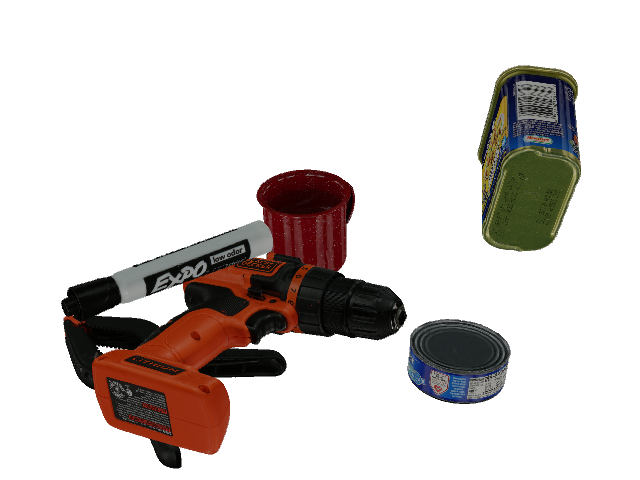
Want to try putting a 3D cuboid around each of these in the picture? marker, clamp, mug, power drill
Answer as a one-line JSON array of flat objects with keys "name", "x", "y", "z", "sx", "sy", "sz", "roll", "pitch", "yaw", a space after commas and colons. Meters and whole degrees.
[{"name": "marker", "x": -0.080, "y": 0.016, "z": 0.569, "sx": 0.120, "sy": 0.020, "sz": 0.020, "roll": -20, "pitch": 10, "yaw": -29}, {"name": "clamp", "x": -0.147, "y": 0.114, "z": 0.978, "sx": 0.210, "sy": 0.036, "sz": 0.164, "roll": 26, "pitch": 39, "yaw": 32}, {"name": "mug", "x": -0.007, "y": -0.019, "z": 1.077, "sx": 0.093, "sy": 0.081, "sz": 0.117, "roll": 23, "pitch": 41, "yaw": 34}, {"name": "power drill", "x": -0.054, "y": 0.073, "z": 0.756, "sx": 0.185, "sy": 0.057, "sz": 0.187, "roll": 7, "pitch": 29, "yaw": 29}]

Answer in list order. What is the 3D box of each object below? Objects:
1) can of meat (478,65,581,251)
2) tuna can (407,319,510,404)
[{"name": "can of meat", "x": 0.143, "y": -0.054, "z": 0.737, "sx": 0.057, "sy": 0.084, "sz": 0.102, "roll": 8, "pitch": -42, "yaw": 0}, {"name": "tuna can", "x": 0.118, "y": 0.103, "z": 0.916, "sx": 0.086, "sy": 0.034, "sz": 0.086, "roll": 3, "pitch": 26, "yaw": -2}]
